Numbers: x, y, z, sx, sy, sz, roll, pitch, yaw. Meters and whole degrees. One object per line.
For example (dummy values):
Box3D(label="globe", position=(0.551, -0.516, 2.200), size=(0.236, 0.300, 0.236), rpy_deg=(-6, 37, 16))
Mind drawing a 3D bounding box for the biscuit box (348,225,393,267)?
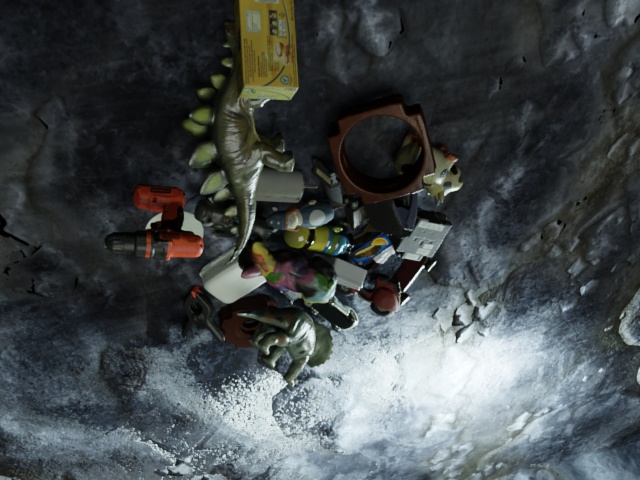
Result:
Box3D(label="biscuit box", position=(0.158, -0.017, 1.353), size=(0.203, 0.059, 0.062), rpy_deg=(-35, 131, 13))

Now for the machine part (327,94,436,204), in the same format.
Box3D(label="machine part", position=(0.130, -0.190, 1.125), size=(0.201, 0.087, 0.201), rpy_deg=(-13, 115, 16))

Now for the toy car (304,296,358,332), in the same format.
Box3D(label="toy car", position=(0.034, 0.198, 1.510), size=(0.073, 0.056, 0.201), rpy_deg=(-32, 132, 20))

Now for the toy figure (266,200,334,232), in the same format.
Box3D(label="toy figure", position=(-0.044, -0.053, 1.200), size=(0.154, 0.064, 0.058), rpy_deg=(-13, 177, -28))

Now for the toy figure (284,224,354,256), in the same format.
Box3D(label="toy figure", position=(-0.001, -0.007, 1.288), size=(0.180, 0.089, 0.082), rpy_deg=(16, 86, -24))

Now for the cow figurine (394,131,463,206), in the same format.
Box3D(label="cow figurine", position=(0.255, -0.158, 1.244), size=(0.195, 0.086, 0.127), rpy_deg=(17, 120, -30))

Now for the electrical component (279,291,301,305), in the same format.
Box3D(label="electrical component", position=(-0.045, 0.112, 1.412), size=(0.119, 0.048, 0.074), rpy_deg=(-25, 134, 7))

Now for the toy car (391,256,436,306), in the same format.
Box3D(label="toy car", position=(0.238, 0.090, 1.462), size=(0.053, 0.089, 0.202), rpy_deg=(-22, 148, -55))

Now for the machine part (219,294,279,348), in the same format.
Box3D(label="machine part", position=(-0.189, 0.223, 1.458), size=(0.179, 0.056, 0.179), rpy_deg=(-9, 133, -10))

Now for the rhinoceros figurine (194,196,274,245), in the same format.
Box3D(label="rhinoceros figurine", position=(-0.189, -0.038, 1.175), size=(0.190, 0.112, 0.073), rpy_deg=(19, 81, -38))

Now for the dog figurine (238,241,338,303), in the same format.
Box3D(label="dog figurine", position=(-0.082, 0.069, 1.226), size=(0.219, 0.192, 0.108), rpy_deg=(19, 93, -56))

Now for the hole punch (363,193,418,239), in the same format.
Box3D(label="hole punch", position=(0.168, -0.076, 1.244), size=(0.092, 0.142, 0.115), rpy_deg=(-35, 122, -28))

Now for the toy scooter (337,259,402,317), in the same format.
Box3D(label="toy scooter", position=(0.147, 0.116, 1.440), size=(0.184, 0.075, 0.135), rpy_deg=(28, 106, 2))

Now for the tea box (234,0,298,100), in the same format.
Box3D(label="tea box", position=(-0.093, -0.332, 0.921), size=(0.098, 0.068, 0.169), rpy_deg=(-1, 88, -16))

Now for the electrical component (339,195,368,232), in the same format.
Box3D(label="electrical component", position=(0.083, -0.071, 1.296), size=(0.078, 0.045, 0.102), rpy_deg=(-39, 141, -22))

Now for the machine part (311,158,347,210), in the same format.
Box3D(label="machine part", position=(0.022, -0.123, 1.213), size=(0.039, 0.084, 0.138), rpy_deg=(-43, 145, -16))

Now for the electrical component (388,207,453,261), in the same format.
Box3D(label="electrical component", position=(0.236, -0.011, 1.303), size=(0.115, 0.058, 0.134), rpy_deg=(13, 124, -25))

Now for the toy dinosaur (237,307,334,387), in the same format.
Box3D(label="toy dinosaur", position=(-0.074, 0.245, 1.407), size=(0.192, 0.131, 0.404), rpy_deg=(-45, 146, -20))

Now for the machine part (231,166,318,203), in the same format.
Box3D(label="machine part", position=(-0.125, -0.121, 1.157), size=(0.243, 0.079, 0.079), rpy_deg=(1, 130, -19))

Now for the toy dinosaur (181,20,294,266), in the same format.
Box3D(label="toy dinosaur", position=(-0.157, -0.171, 1.037), size=(0.199, 0.105, 0.470), rpy_deg=(-11, 113, -12))
